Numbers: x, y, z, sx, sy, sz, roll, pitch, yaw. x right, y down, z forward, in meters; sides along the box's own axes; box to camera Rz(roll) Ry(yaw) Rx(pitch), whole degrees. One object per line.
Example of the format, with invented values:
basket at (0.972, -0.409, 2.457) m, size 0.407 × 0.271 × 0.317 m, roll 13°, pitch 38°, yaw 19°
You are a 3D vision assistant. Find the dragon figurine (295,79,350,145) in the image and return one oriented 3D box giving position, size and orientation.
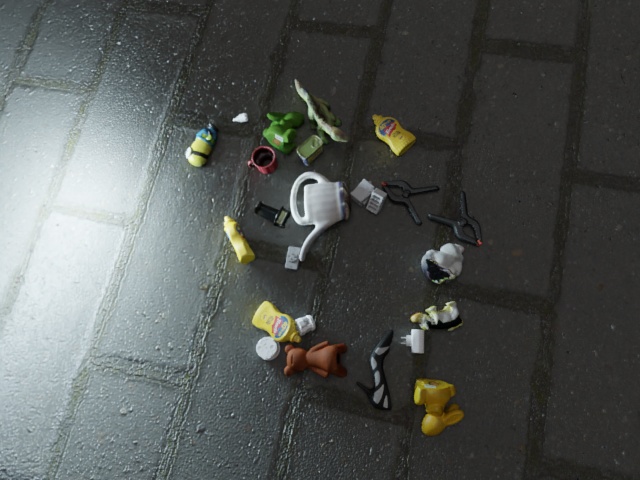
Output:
dragon figurine at (-0.015, -0.516, 1.985) m, size 0.122 × 0.240 × 0.414 m, roll -36°, pitch 75°, yaw 1°

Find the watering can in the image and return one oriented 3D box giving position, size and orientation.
watering can at (0.006, -0.096, 1.916) m, size 0.224 × 0.102 × 0.353 m, roll -6°, pitch 72°, yaw 4°

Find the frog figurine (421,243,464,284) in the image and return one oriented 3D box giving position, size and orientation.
frog figurine at (0.440, 0.075, 1.830) m, size 0.138 × 0.120 × 0.162 m, roll 21°, pitch 41°, yaw 20°
